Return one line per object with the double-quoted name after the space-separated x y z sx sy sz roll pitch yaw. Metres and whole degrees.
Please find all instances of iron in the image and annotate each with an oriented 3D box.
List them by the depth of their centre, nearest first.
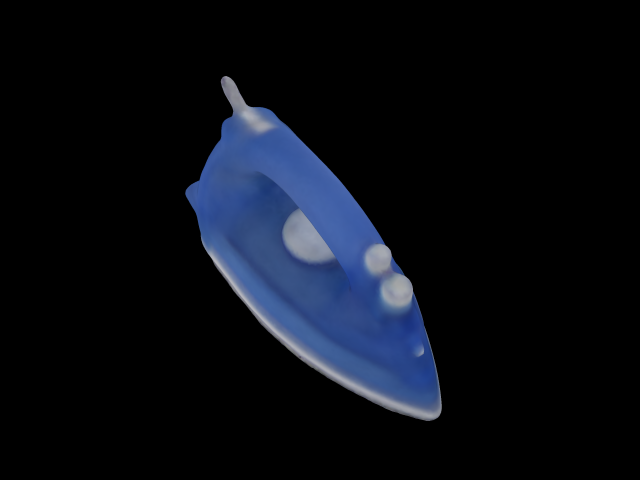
0.004 0.001 0.400 0.119 0.141 0.257 -33 62 -20 "iron"
